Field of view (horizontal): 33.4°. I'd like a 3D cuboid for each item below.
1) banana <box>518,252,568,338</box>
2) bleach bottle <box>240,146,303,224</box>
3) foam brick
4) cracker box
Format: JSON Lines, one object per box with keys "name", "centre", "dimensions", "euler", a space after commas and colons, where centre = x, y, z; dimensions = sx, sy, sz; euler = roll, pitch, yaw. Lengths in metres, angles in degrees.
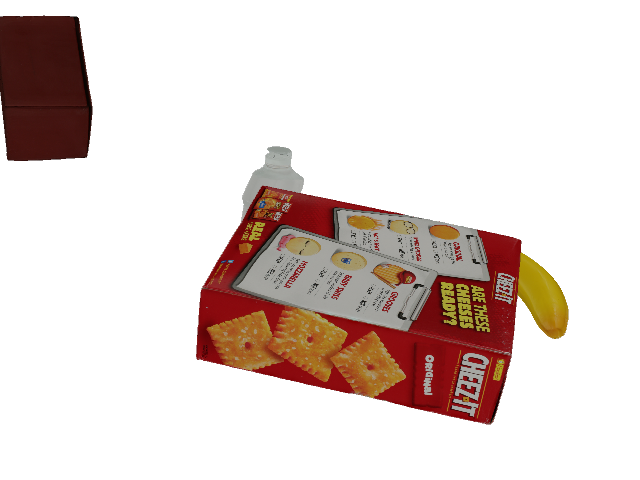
{"name": "banana", "centre": [0.189, 0.040, 1.061], "dimensions": [0.069, 0.037, 0.198], "euler": [-34, 36, -18]}
{"name": "bleach bottle", "centre": [-0.052, 0.009, 1.305], "dimensions": [0.102, 0.251, 0.068], "euler": [-10, 25, -35]}
{"name": "foam brick", "centre": [-0.174, -0.095, 0.670], "dimensions": [0.051, 0.078, 0.053], "euler": [-4, -33, -18]}
{"name": "cracker box", "centre": [0.034, 0.043, 0.791], "dimensions": [0.214, 0.072, 0.164], "euler": [12, 31, 7]}
